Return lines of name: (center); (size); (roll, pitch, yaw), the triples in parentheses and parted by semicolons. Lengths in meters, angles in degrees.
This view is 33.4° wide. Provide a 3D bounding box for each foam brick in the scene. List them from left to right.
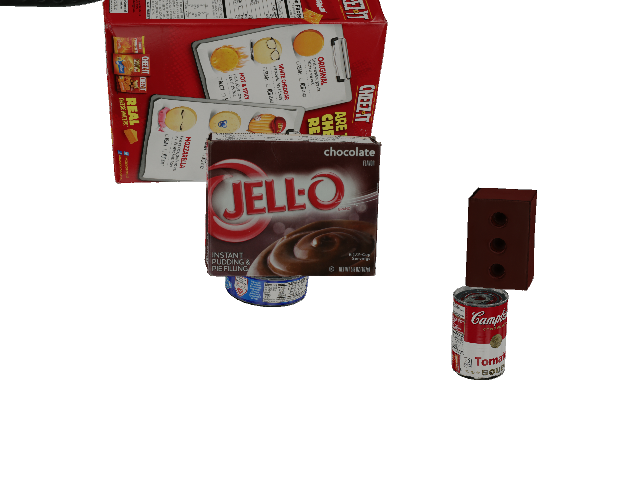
foam brick: (0.152, -0.002, 0.892); (0.053, 0.078, 0.051); (3, 15, 17)

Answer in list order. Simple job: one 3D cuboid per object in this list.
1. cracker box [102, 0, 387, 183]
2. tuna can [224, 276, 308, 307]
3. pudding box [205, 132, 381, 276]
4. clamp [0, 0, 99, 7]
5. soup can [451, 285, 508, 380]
cracker box: (-0.064, -0.128, 0.868); (0.213, 0.072, 0.164); (-2, -43, -9)
tuna can: (-0.054, 0.036, 1.087); (0.086, 0.034, 0.086); (6, 22, -3)
pudding box: (-0.019, -0.024, 0.698); (0.113, 0.090, 0.039); (0, 17, -7)
clamp: (-0.118, -0.158, 0.591); (0.171, 0.039, 0.120); (-10, 25, -26)
soup can: (0.198, 0.114, 1.330); (0.068, 0.102, 0.068); (-1, 18, 0)
